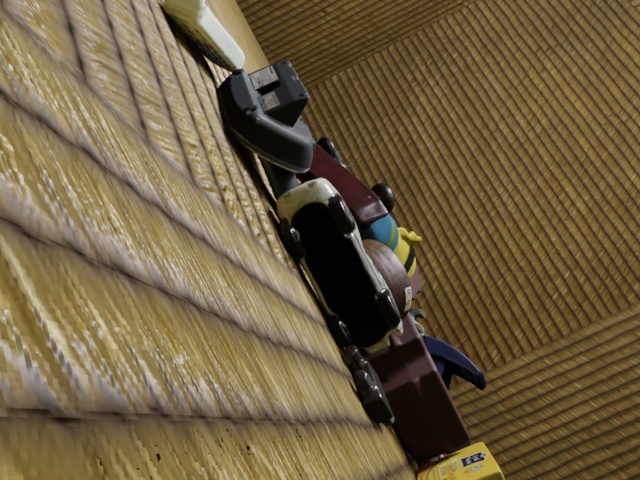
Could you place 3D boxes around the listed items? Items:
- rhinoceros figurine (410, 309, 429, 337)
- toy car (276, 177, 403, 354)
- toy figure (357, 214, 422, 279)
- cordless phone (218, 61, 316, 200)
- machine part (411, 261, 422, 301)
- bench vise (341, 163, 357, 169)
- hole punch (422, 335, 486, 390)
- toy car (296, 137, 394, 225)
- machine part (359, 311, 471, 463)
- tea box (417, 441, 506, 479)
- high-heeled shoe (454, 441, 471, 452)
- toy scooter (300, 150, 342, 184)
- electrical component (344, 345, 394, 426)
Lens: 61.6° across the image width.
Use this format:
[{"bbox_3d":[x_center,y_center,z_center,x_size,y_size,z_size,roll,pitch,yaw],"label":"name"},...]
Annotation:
[{"bbox_3d":[0.161,0.182,1.108,0.190,0.112,0.073,49,26,-19],"label":"rhinoceros figurine"},{"bbox_3d":[0.022,0.032,0.571,0.201,0.073,0.056,63,6,-13],"label":"toy car"},{"bbox_3d":[0.079,0.006,0.764,0.082,0.089,0.180,15,-16,33],"label":"toy figure"},{"bbox_3d":[-0.046,-0.096,0.620,0.147,0.089,0.184,-113,-175,-50],"label":"cordless phone"},{"bbox_3d":[0.132,0.044,1.035,0.179,0.056,0.179,41,33,-34],"label":"machine part"},{"bbox_3d":[0.039,-0.099,1.118,0.240,0.129,0.224,77,-1,-60],"label":"bench vise"},{"bbox_3d":[0.212,0.215,0.898,0.116,0.092,0.142,62,8,33],"label":"hole punch"},{"bbox_3d":[0.011,-0.071,0.686,0.202,0.089,0.053,47,-36,41],"label":"toy car"},{"bbox_3d":[0.117,0.181,0.742,0.201,0.087,0.201,60,6,-25],"label":"machine part"},{"bbox_3d":[0.167,0.293,0.617,0.169,0.098,0.068,52,13,-75],"label":"tea box"},{"bbox_3d":[0.225,0.383,1.101,0.145,0.086,0.248,154,-70,-64],"label":"high-heeled shoe"},{"bbox_3d":[0.007,-0.044,0.793,0.135,0.075,0.183,-36,114,-63],"label":"toy scooter"},{"bbox_3d":[0.053,0.156,0.568,0.093,0.021,0.063,59,6,-36],"label":"electrical component"}]
